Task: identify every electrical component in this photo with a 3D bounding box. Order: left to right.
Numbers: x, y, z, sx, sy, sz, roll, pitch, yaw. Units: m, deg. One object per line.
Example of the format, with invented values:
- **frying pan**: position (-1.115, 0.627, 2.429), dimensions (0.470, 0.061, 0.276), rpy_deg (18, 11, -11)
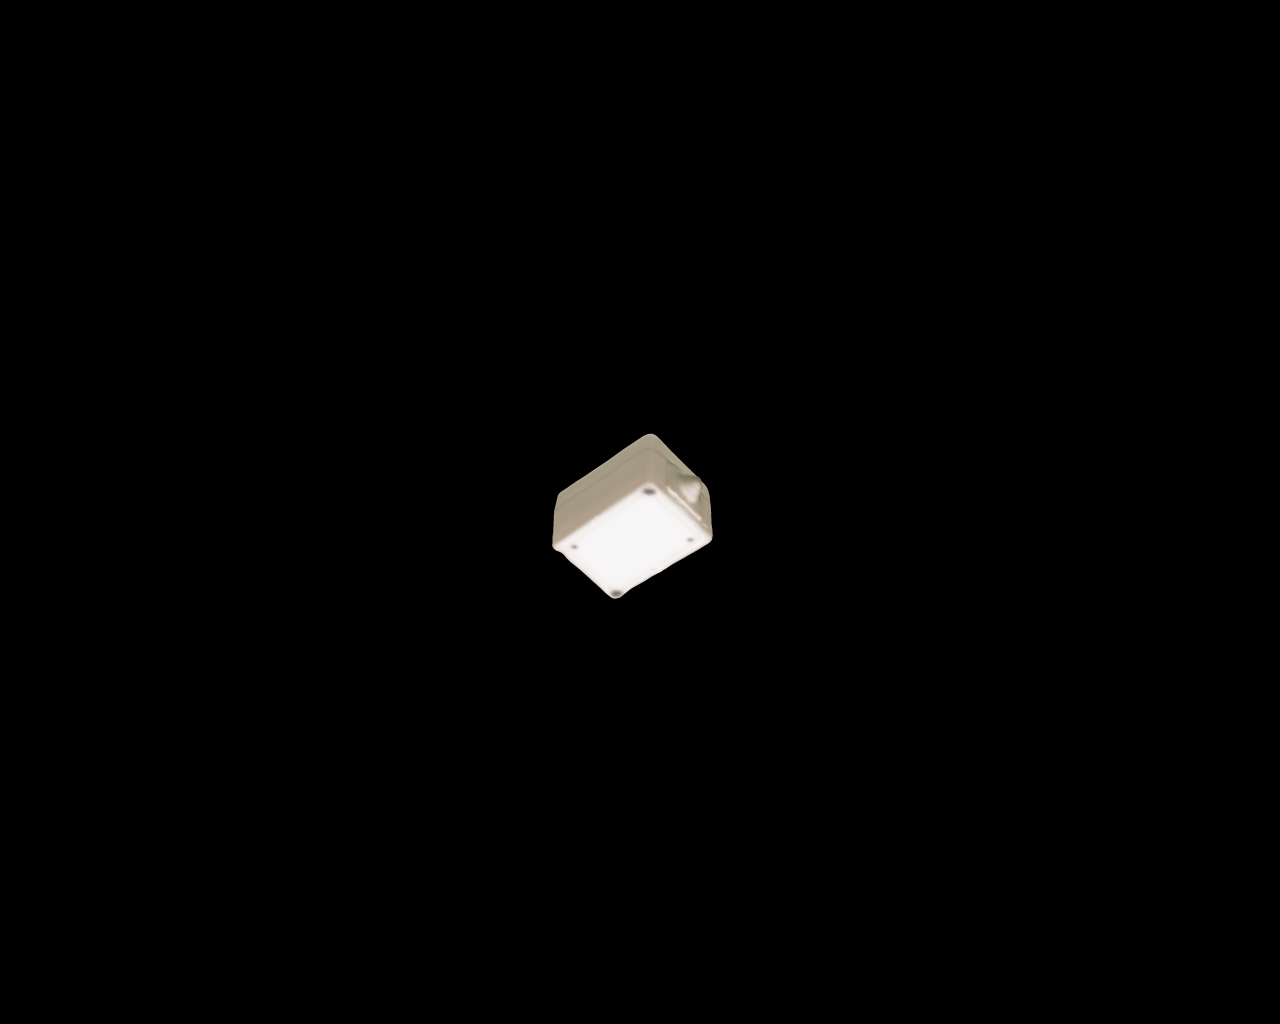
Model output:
- **electrical component**: position (0.001, -0.003, 0.650), dimensions (0.096, 0.061, 0.061), rpy_deg (-33, -58, 24)
